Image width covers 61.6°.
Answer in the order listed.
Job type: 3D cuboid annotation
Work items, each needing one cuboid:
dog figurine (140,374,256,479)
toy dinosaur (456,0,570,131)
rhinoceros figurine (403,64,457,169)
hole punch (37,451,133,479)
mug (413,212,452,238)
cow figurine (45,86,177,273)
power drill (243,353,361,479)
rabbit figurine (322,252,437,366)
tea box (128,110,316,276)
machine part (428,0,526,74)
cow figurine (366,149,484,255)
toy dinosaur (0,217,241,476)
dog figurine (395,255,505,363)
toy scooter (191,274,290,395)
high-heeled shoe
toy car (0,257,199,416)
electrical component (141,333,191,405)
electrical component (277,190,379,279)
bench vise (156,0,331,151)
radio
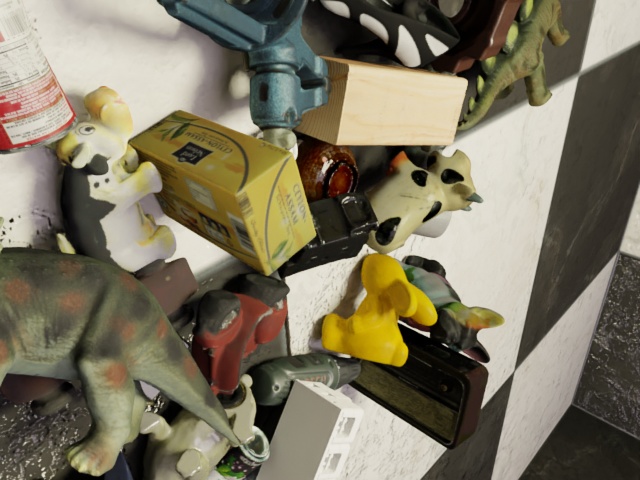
[{"bbox_3d":[-0.157,0.272,0.680,0.172,0.121,0.190,-20,139,-39],"label":"dog figurine"},{"bbox_3d":[0.316,-0.318,0.883,0.198,0.105,0.471,50,57,-43],"label":"toy dinosaur"},{"bbox_3d":[0.161,-0.173,0.821,0.112,0.073,0.190,-33,132,-50],"label":"rhinoceros figurine"},{"bbox_3d":[-0.229,0.291,0.579,0.092,0.116,0.142,-31,132,-48],"label":"hole punch"},{"bbox_3d":[0.135,-0.049,0.842,0.107,0.109,0.081,11,77,-17],"label":"mug"},{"bbox_3d":[-0.193,-0.043,0.469,0.098,0.068,0.167,-29,129,-30],"label":"cow figurine"},{"bbox_3d":[-0.035,0.272,0.825,0.232,0.086,0.207,22,96,-52],"label":"power drill"},{"bbox_3d":[0.093,0.103,0.845,0.121,0.163,0.173,24,73,-43],"label":"rabbit figurine"},{"bbox_3d":[-0.092,-0.048,0.498,0.068,0.170,0.098,-40,138,-26],"label":"tea box"},{"bbox_3d":[0.164,-0.299,0.665,0.056,0.180,0.179,-25,128,-45],"label":"machine part"},{"bbox_3d":[0.137,-0.057,0.751,0.195,0.127,0.085,-42,174,-10],"label":"cow figurine"},{"bbox_3d":[-0.206,0.072,0.424,0.404,0.131,0.192,21,83,-48],"label":"toy dinosaur"},{"bbox_3d":[0.216,0.117,0.925,0.191,0.219,0.108,-3,116,-49],"label":"dog figurine"},{"bbox_3d":[-0.098,0.115,0.632,0.184,0.075,0.135,-14,119,-70],"label":"toy scooter"},{"bbox_3d":[0.071,-0.283,0.573,0.248,0.145,0.086,63,26,-56],"label":"high-heeled shoe"},{"bbox_3d":[-0.212,0.081,0.524,0.202,0.053,0.089,-36,115,-34],"label":"toy car"},{"bbox_3d":[-0.193,0.141,0.593,0.078,0.045,0.102,41,73,-23],"label":"electrical component"},{"bbox_3d":[-0.001,-0.002,0.671,0.115,0.058,0.134,-14,163,-16],"label":"electrical component"},{"bbox_3d":[-0.068,-0.190,0.471,0.240,0.129,0.223,-8,109,-67],"label":"bench vise"},{"bbox_3d":[0.161,0.232,0.913,0.073,0.230,0.131,-4,112,-51],"label":"radio"}]
